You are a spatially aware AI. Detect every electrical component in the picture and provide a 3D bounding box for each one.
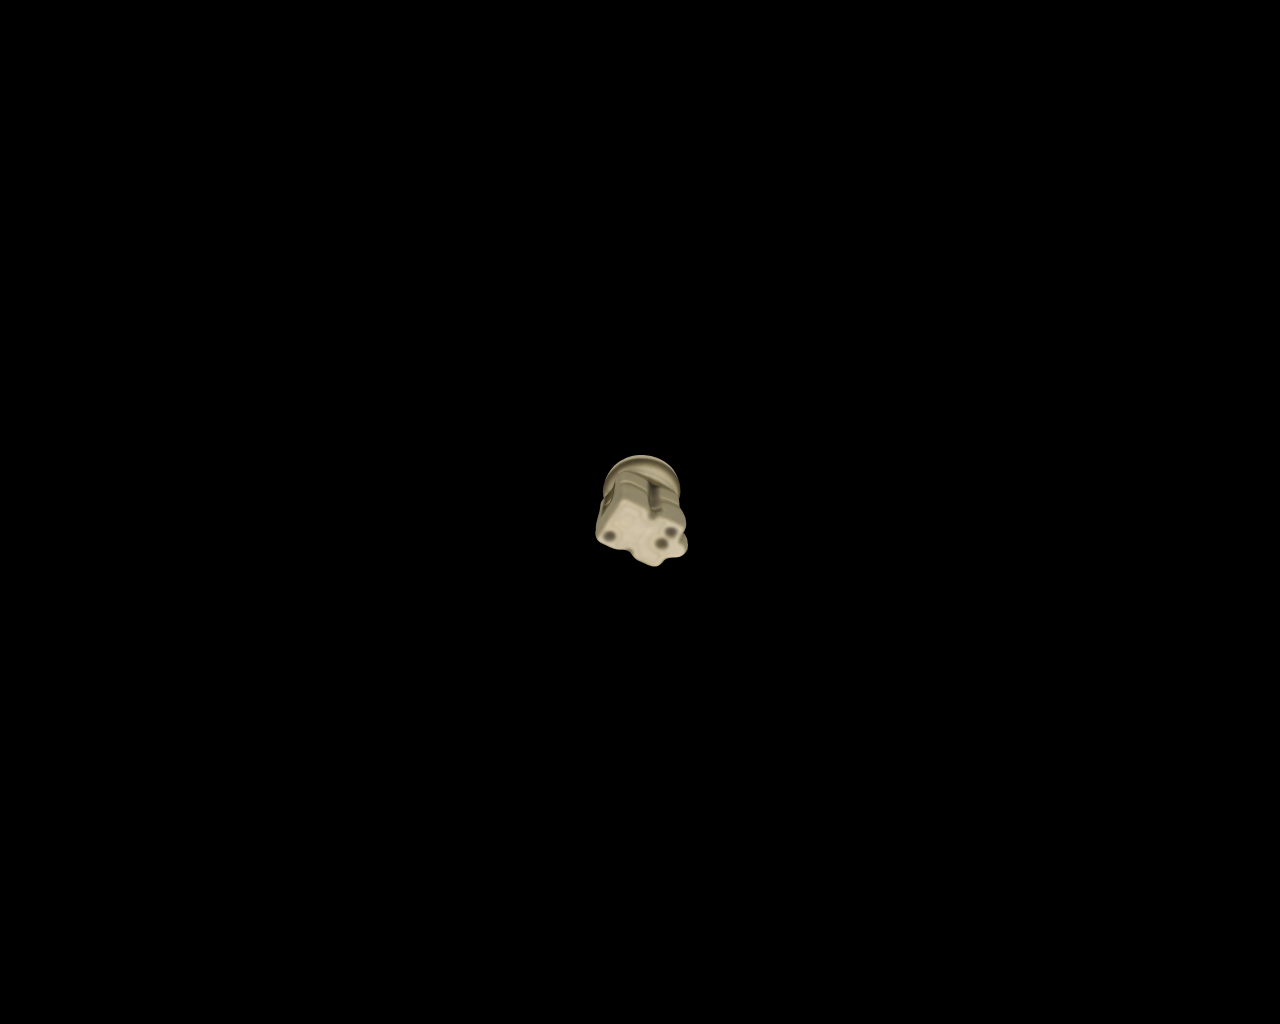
[{"bbox_3d":[0.001,-0.003,0.650,0.066,0.048,0.055,26,30,-17],"label":"electrical component"}]
